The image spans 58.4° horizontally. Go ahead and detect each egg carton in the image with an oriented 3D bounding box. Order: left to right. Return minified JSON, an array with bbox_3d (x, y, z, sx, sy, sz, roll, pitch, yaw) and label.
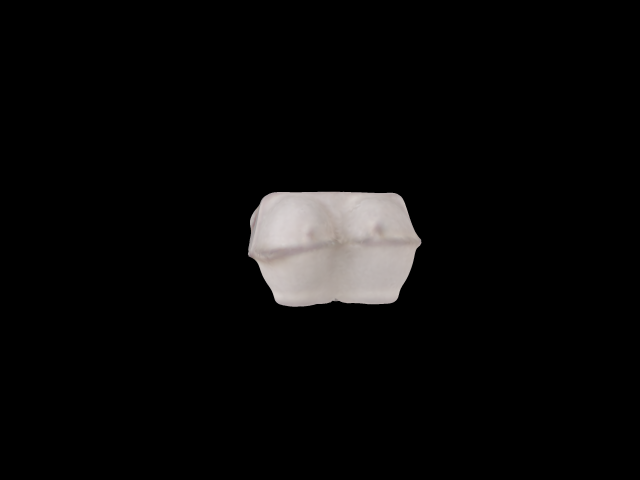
[{"bbox_3d":[0.004,0.001,0.400,0.107,0.069,0.150,-1,4,-7],"label":"egg carton"}]
